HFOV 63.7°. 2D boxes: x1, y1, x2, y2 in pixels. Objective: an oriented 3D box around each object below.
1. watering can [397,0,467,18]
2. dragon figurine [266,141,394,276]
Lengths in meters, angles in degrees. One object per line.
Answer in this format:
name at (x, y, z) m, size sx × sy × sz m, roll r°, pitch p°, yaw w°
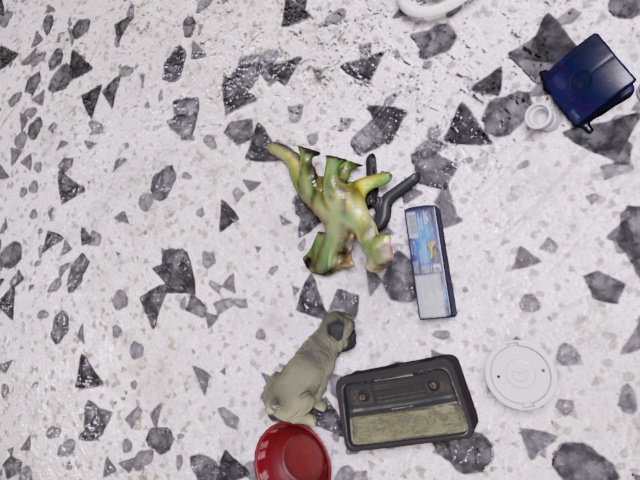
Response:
watering can at (0.271, -0.575, 0.966) m, size 0.345 × 0.103 × 0.227 m, roll -39°, pitch 69°, yaw 15°
dragon figurine at (0.003, -0.050, 1.002) m, size 0.413 × 0.122 × 0.241 m, roll 23°, pitch 103°, yaw 47°
